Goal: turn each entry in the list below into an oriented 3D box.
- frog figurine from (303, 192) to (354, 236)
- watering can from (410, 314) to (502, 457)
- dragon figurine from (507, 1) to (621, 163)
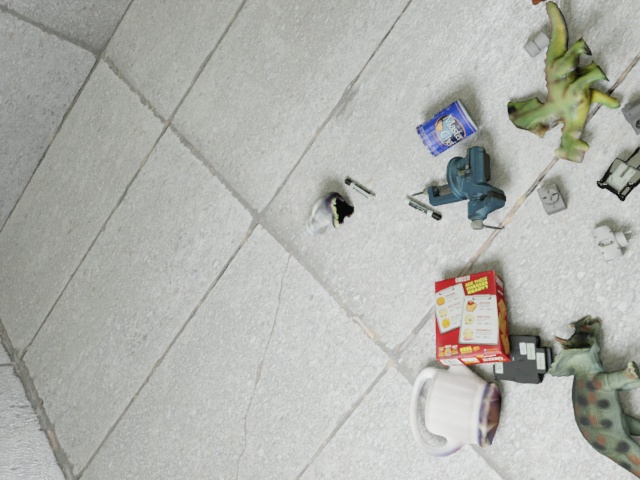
[{"bbox_3d":[0.005,-0.080,1.589,0.158,0.121,0.140,-12,42,39],"label":"frog figurine"},{"bbox_3d":[0.343,0.370,1.294,0.224,0.103,0.352,5,74,32],"label":"watering can"},{"bbox_3d":[0.583,-0.378,1.300,0.239,0.122,0.417,-34,64,31],"label":"dragon figurine"}]
